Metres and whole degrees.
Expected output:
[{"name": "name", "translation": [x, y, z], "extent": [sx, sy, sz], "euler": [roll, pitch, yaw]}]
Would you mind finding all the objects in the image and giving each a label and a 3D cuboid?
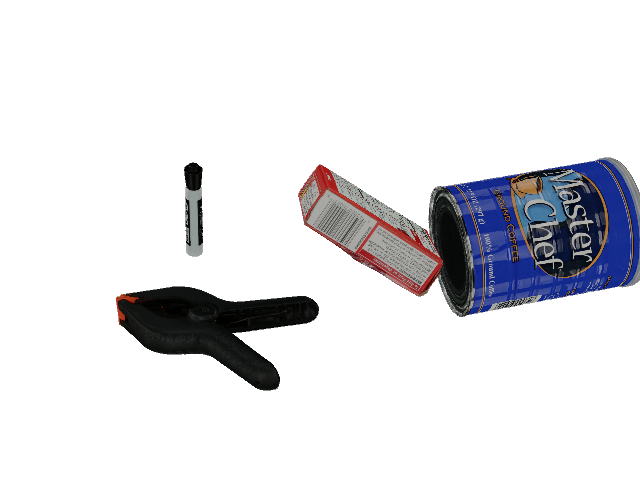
[{"name": "coffee can", "translation": [0.166, -0.003, 0.827], "extent": [0.140, 0.103, 0.103], "euler": [-10, 1, -8]}, {"name": "clamp", "translation": [-0.087, 0.068, 0.909], "extent": [0.172, 0.039, 0.120], "euler": [17, 27, 20]}, {"name": "marker", "translation": [-0.134, -0.033, 1.128], "extent": [0.020, 0.121, 0.020], "euler": [3, 42, -3]}, {"name": "gelatin box", "translation": [0.030, -0.007, 0.671], "extent": [0.089, 0.030, 0.073], "euler": [32, 11, -12]}]
